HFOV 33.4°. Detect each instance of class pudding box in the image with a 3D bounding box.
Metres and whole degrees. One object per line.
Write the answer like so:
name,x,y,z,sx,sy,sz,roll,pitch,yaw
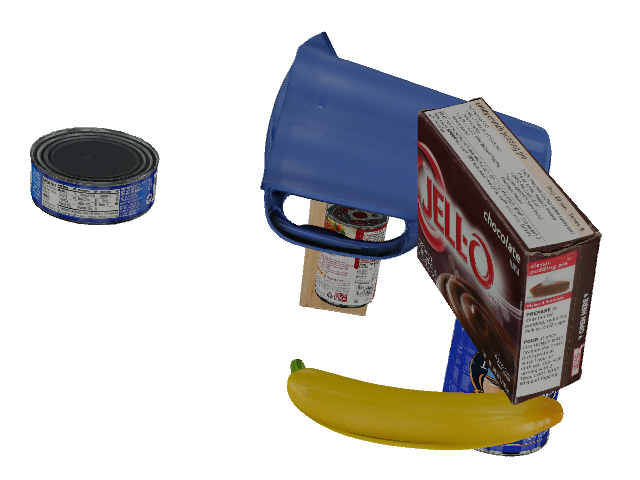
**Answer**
pudding box,0.080,0.002,0.483,0.039,0.090,0.113,-17,41,-13

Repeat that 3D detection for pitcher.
pitcher,0.070,-0.069,0.946,0.242,0.149,0.145,16,38,-4

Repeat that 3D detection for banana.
banana,0.055,0.107,0.700,0.198,0.037,0.069,8,33,24

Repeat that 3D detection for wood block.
wood block,0.031,-0.020,1.372,0.090,0.206,0.090,9,25,4

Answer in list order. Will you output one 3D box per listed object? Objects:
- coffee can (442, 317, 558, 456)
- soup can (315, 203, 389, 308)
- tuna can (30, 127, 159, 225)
coffee can,0.164,0.102,0.940,0.103,0.140,0.103,6,24,-3
soup can,0.033,0.014,1.152,0.068,0.102,0.068,6,28,-4
tuna can,-0.154,-0.044,0.726,0.086,0.034,0.086,7,29,-4
